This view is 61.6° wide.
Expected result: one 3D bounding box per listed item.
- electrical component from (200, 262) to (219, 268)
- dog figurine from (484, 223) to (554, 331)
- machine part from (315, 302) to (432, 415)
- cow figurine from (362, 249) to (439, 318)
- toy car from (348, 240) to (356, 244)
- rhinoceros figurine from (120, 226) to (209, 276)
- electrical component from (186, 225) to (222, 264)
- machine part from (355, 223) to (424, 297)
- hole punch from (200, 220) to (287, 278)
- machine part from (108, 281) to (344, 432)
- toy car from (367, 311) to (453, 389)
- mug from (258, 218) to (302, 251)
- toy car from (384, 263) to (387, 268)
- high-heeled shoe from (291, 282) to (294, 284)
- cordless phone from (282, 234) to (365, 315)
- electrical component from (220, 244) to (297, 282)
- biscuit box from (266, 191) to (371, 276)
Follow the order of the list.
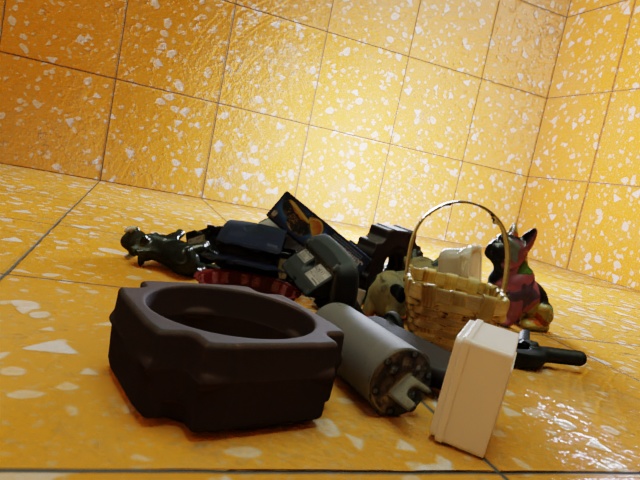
[{"bbox_3d":[-0.193,0.061,1.057,0.094,0.021,0.063,13,6,24],"label":"electrical component"},{"bbox_3d":[0.433,0.077,1.156,0.191,0.219,0.108,9,10,-16],"label":"dog figurine"},{"bbox_3d":[0.051,0.131,0.628,0.079,0.079,0.243,9,7,-25],"label":"machine part"},{"bbox_3d":[0.161,0.086,1.002,0.086,0.127,0.195,20,12,36],"label":"cow figurine"},{"bbox_3d":[0.062,0.068,1.168,0.103,0.109,0.162,33,-11,-13],"label":"toy car"},{"bbox_3d":[-0.299,0.023,1.025,0.191,0.073,0.112,17,19,31],"label":"rhinoceros figurine"},{"bbox_3d":[-0.246,0.018,1.103,0.119,0.075,0.047,-21,-16,36],"label":"electrical component"},{"bbox_3d":[0.137,0.050,1.104,0.179,0.179,0.056,5,12,-43],"label":"machine part"},{"bbox_3d":[-0.114,0.011,0.896,0.142,0.092,0.116,14,-6,-2],"label":"hole punch"},{"bbox_3d":[-0.096,0.108,0.540,0.201,0.087,0.202,7,6,-35],"label":"machine part"},{"bbox_3d":[0.111,0.147,0.710,0.089,0.053,0.202,-16,19,-29],"label":"toy car"},{"bbox_3d":[-0.097,-0.010,1.056,0.107,0.080,0.110,-20,44,-14],"label":"mug"},{"bbox_3d":[0.145,0.084,1.302,0.074,0.056,0.201,14,7,21],"label":"toy car"},{"bbox_3d":[-0.136,0.058,1.093,0.249,0.086,0.145,-3,33,6],"label":"high-heeled shoe"},{"bbox_3d":[0.035,0.090,0.839,0.184,0.089,0.147,54,-6,-32],"label":"cordless phone"},{"bbox_3d":[-0.112,0.039,0.984,0.134,0.114,0.058,11,10,-2],"label":"electrical component"},{"bbox_3d":[-0.002,-0.003,0.983,0.203,0.063,0.059,39,-3,0],"label":"biscuit box"}]
